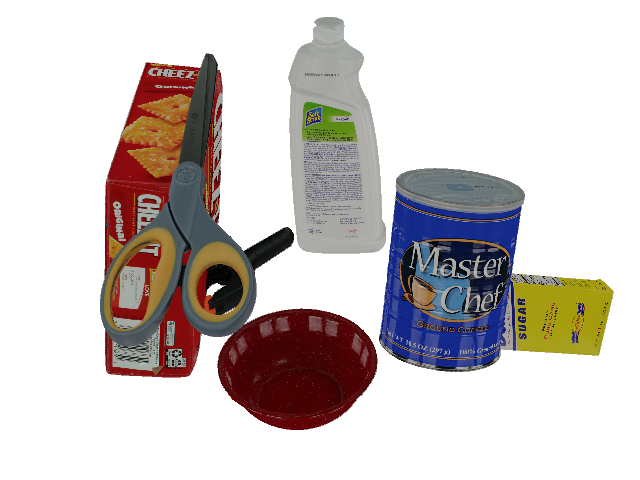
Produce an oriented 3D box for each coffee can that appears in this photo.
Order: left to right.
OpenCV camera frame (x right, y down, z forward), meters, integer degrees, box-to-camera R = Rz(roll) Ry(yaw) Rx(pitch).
[{"bbox_3d":[0.105,0.022,0.871,0.103,0.140,0.103,4,19,-2],"label":"coffee can"}]

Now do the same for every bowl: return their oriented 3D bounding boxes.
[{"bbox_3d":[-0.022,0.141,1.087,0.162,0.055,0.162,-2,36,2],"label":"bowl"}]

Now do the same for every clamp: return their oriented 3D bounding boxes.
[{"bbox_3d":[-0.098,0.030,1.253,0.120,0.039,0.171,-2,41,10],"label":"clamp"}]

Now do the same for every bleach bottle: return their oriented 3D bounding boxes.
[{"bbox_3d":[0.019,-0.108,1.117,0.102,0.251,0.068,-1,30,1],"label":"bleach bottle"}]

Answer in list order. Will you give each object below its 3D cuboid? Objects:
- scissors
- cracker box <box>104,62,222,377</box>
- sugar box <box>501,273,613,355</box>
[{"bbox_3d":[-0.062,-0.024,0.624,0.096,0.201,0.016,15,-27,15],"label":"scissors"},{"bbox_3d":[-0.117,-0.022,0.826,0.072,0.164,0.213,5,30,-3],"label":"cracker box"},{"bbox_3d":[0.270,0.092,1.339,0.176,0.093,0.048,3,19,-12],"label":"sugar box"}]
